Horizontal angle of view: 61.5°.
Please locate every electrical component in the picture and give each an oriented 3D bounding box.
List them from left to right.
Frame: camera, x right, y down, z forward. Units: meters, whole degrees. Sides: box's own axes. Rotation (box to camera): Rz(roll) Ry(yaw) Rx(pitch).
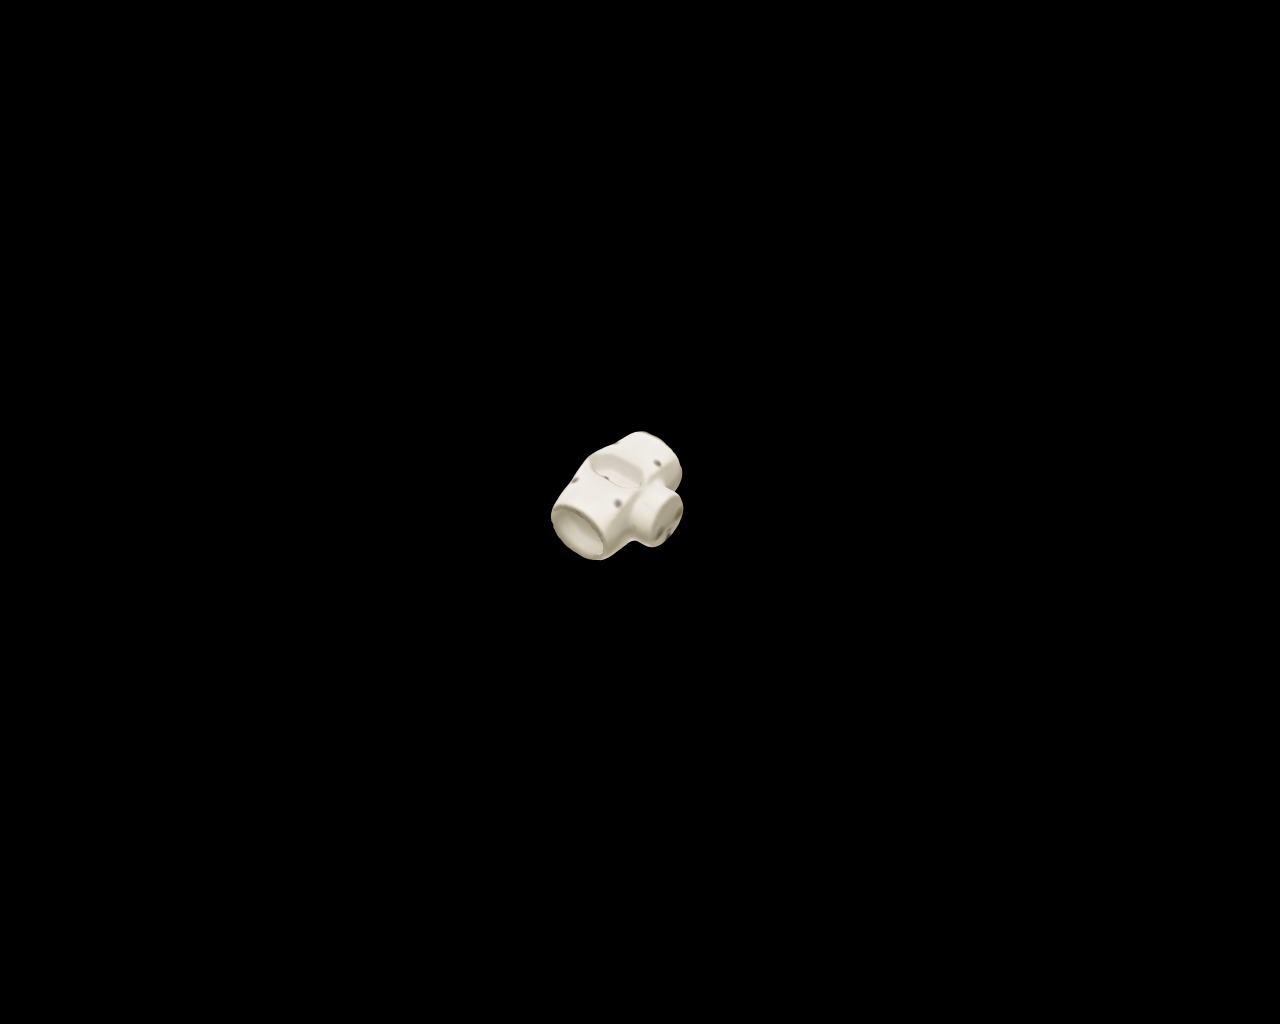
[{"bbox_3d":[0.001,-0.003,0.650,0.079,0.043,0.077,30,54,24],"label":"electrical component"}]
